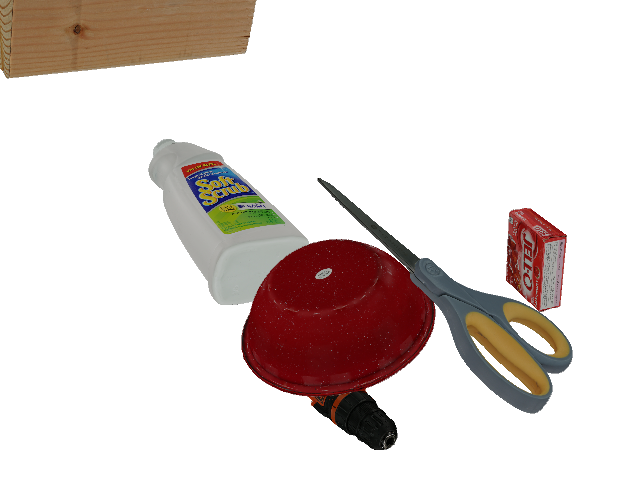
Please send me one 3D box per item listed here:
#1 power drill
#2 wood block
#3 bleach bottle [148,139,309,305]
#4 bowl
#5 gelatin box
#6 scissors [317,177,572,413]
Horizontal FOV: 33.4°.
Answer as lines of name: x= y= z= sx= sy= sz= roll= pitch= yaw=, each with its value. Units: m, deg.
power drill: x=0.050 y=0.130 z=1.250 sx=0.057 sy=0.188 sz=0.185 roll=13 pitch=13 yaw=-41
wood block: x=-0.161 y=-0.198 z=0.849 sx=0.205 sy=0.091 sz=0.090 roll=-12 pitch=45 yaw=-32
bleach bottle: x=-0.111 y=-0.033 z=1.048 sx=0.102 sy=0.068 sz=0.251 roll=-9 pitch=34 yaw=-30
bowl: x=0.009 y=0.048 z=0.853 sx=0.162 sy=0.055 sz=0.162 roll=-10 pitch=36 yaw=7
gelatin box: x=0.228 y=0.020 z=1.138 sx=0.030 sy=0.089 sz=0.073 roll=-12 pitch=29 yaw=-17
scissors: x=0.085 y=0.026 z=0.678 sx=0.096 sy=0.016 sz=0.202 roll=-6 pitch=48 yaw=-43
